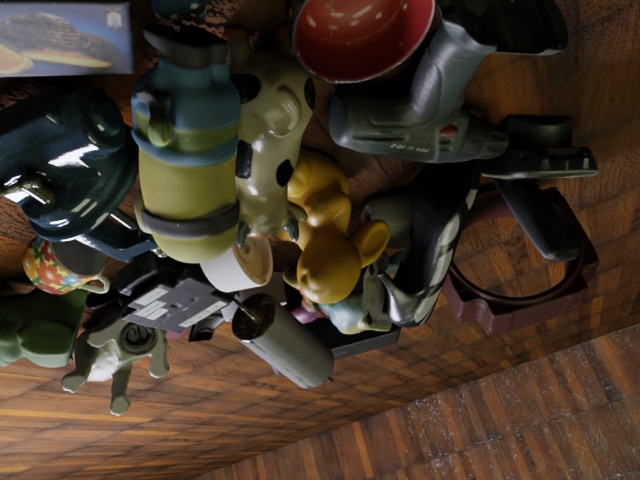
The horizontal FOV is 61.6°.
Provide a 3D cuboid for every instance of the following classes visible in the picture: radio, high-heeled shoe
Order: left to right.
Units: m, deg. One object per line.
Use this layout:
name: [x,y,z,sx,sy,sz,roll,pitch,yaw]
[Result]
radio: [0.014,0.137,0.933,0.230,0.131,0.073,-14,153,-6]
high-heeled shoe: [0.158,-0.002,0.688,0.248,0.086,0.145,-53,136,-5]

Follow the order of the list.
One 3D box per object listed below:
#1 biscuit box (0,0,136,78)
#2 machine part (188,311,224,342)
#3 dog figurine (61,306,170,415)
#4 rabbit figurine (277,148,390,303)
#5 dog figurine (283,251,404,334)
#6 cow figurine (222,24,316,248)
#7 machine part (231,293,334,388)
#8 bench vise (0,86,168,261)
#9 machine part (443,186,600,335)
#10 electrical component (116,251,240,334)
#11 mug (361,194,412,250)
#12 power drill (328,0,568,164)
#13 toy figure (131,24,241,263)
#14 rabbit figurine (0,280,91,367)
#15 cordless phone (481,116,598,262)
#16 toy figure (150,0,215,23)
biscuit box: [-0.226,-0.144,0.340,0.203,0.059,0.062,-7,152,-17]
machine part: [-0.183,0.131,0.917,0.084,0.039,0.139,-2,149,-37]
dog figurine: [-0.306,0.144,0.810,0.172,0.191,0.121,-43,116,-10]
rabbit figurine: [-0.001,-0.002,0.616,0.162,0.173,0.122,20,132,-43]
dog figurine: [0.016,0.082,0.796,0.219,0.108,0.191,-10,176,36]
cow figurine: [-0.051,-0.079,0.491,0.085,0.127,0.194,-4,148,-17]
machine part: [-0.051,0.150,0.786,0.079,0.079,0.243,-26,133,18]
bench vise: [-0.233,-0.037,0.477,0.224,0.129,0.240,-25,145,13]
machine part: [0.270,0.020,0.773,0.201,0.201,0.087,-17,151,2]
electrical component: [-0.184,0.060,0.676,0.115,0.058,0.134,-31,148,13]
mug: [0.110,-0.022,0.754,0.107,0.081,0.109,3,157,-16]
power drill: [0.136,-0.146,0.520,0.232,0.086,0.207,-2,163,-20]
toy figure: [-0.101,-0.064,0.410,0.082,0.089,0.180,-9,130,-30]
rabbit figurine: [-0.393,0.092,0.678,0.170,0.121,0.159,16,149,-19]
cordless phone: [0.287,-0.058,0.656,0.146,0.184,0.088,-4,146,-23]
toy figure: [-0.048,-0.194,0.351,0.155,0.058,0.064,-19,147,17]
